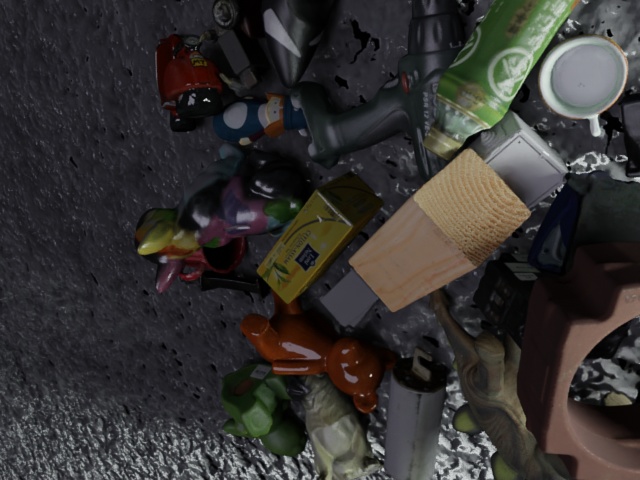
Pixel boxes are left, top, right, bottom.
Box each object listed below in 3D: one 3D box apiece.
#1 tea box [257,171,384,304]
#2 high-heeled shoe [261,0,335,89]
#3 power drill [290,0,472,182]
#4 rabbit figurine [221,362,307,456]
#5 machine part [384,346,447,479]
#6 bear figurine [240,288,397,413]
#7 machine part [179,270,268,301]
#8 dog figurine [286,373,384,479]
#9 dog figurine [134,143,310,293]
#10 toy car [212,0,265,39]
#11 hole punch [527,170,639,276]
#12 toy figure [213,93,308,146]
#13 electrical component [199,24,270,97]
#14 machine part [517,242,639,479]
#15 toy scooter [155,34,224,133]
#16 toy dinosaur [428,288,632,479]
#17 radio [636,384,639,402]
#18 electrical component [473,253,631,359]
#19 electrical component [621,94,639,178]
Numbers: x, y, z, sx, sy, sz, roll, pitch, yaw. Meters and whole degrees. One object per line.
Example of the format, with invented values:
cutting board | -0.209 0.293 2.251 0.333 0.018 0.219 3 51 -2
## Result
tea box | -0.001 -0.002 0.720 0.068 0.098 0.169 44 128 9
high-heeled shoe | 0.013 -0.292 0.575 0.145 0.086 0.248 10 98 49
power drill | 0.072 -0.172 0.618 0.207 0.086 0.231 -9 108 27
rabbit figurine | -0.096 0.304 0.908 0.159 0.121 0.170 -9 120 39
machine part | 0.132 0.255 0.760 0.079 0.079 0.242 13 118 27
bear figurine | 0.004 0.149 0.759 0.196 0.120 0.131 16 140 29
machine part | -0.148 0.068 0.866 0.139 0.084 0.039 8 90 20
dog figurine | 0.016 0.285 0.856 0.172 0.121 0.191 98 155 -58
dog figurine | -0.138 -0.022 0.716 0.192 0.219 0.108 19 141 26
toy car | -0.122 -0.338 0.656 0.053 0.089 0.202 -19 101 34
hole punch | 0.284 -0.003 0.537 0.142 0.092 0.115 16 94 -2
toy figure | -0.075 -0.163 0.720 0.155 0.058 0.064 -2 111 33
electrical component | -0.108 -0.239 0.693 0.045 0.078 0.102 -27 98 23
machine part | 0.281 0.104 0.458 0.202 0.087 0.200 0 114 4
toy scooter | -0.184 -0.228 0.737 0.184 0.075 0.135 -178 82 -65
toy dinosaur | 0.270 0.239 0.613 0.472 0.105 0.198 53 155 27
radio | 0.403 0.139 0.541 0.131 0.073 0.229 11 114 29
electrical component | 0.237 0.067 0.576 0.115 0.134 0.058 6 119 -17
electrical component | 0.318 -0.120 0.495 0.075 0.048 0.119 -6 107 34
